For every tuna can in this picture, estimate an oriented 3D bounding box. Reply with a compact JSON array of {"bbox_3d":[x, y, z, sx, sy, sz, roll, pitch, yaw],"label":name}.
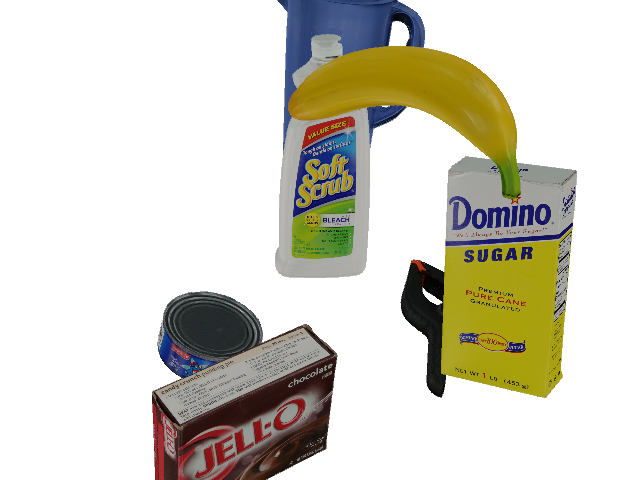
[{"bbox_3d":[-0.094,0.083,0.903,0.086,0.034,0.086,13,33,-9],"label":"tuna can"}]

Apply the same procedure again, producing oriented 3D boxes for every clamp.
[{"bbox_3d":[0.142,0.084,1.079,0.120,0.039,0.171,0,44,-20],"label":"clamp"}]

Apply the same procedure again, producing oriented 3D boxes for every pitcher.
[{"bbox_3d":[0.026,-0.192,1.313,0.144,0.243,0.149,-8,29,-27],"label":"pitcher"}]

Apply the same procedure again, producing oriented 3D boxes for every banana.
[{"bbox_3d":[0.051,-0.087,0.661,0.037,0.069,0.198,17,7,-46],"label":"banana"}]

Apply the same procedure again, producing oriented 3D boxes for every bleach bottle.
[{"bbox_3d":[0.000,-0.086,1.101,0.102,0.251,0.068,-1,25,2],"label":"bleach bottle"}]

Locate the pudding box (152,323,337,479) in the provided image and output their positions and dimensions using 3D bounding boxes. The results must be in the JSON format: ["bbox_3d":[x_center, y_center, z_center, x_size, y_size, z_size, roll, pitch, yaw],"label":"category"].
[{"bbox_3d":[-0.047,0.111,0.652,0.113,0.090,0.039,-24,49,-30],"label":"pudding box"}]

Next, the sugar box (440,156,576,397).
[{"bbox_3d":[0.145,0.028,0.834,0.093,0.176,0.048,9,24,28],"label":"sugar box"}]
